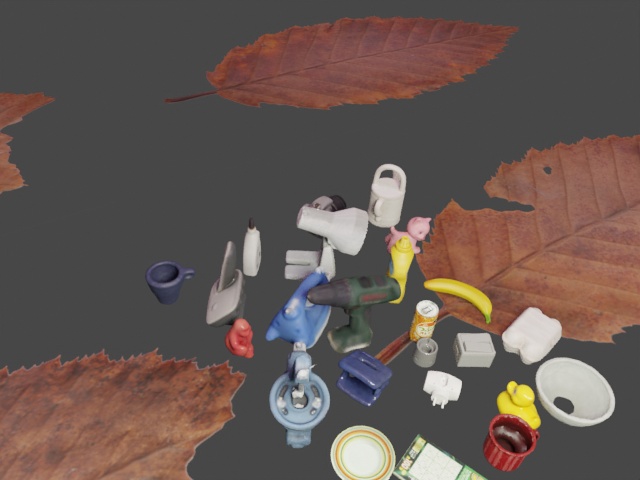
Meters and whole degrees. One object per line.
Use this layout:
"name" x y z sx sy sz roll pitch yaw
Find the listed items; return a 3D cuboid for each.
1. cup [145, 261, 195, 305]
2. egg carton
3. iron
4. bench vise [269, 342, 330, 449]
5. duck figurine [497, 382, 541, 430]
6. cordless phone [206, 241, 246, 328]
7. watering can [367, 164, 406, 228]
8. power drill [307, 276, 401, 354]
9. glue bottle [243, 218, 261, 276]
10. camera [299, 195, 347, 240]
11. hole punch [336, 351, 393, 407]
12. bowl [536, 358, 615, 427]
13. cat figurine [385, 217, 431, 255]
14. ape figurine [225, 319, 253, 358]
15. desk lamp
"cup" -0.365 0.110 1.415 0.118 0.095 0.091 -11 44 -17
"egg carton" 0.517 0.233 1.397 0.107 0.069 0.151 34 49 28
"iron" -0.031 0.141 1.383 0.118 0.141 0.259 19 44 15
"bench vise" -0.052 0.284 1.165 0.122 0.220 0.207 -11 44 -17
"duck figurine" 0.438 0.355 1.241 0.078 0.086 0.104 -18 47 -24
"cordless phone" -0.226 0.106 1.367 0.094 0.185 0.147 1 42 -5
"watering can" 0.199 -0.145 1.686 0.101 0.194 0.173 5 42 0
"power drill" 0.073 0.165 1.319 0.230 0.208 0.075 -14 45 -20
"glue bottle" -0.176 0.010 1.488 0.037 0.173 0.078 8 42 3
"camera" 0.029 -0.076 1.660 0.142 0.101 0.137 30 47 24
"hole punch" 0.098 0.293 1.268 0.108 0.091 0.101 28 47 23
"bowl" 0.554 0.349 1.269 0.167 0.075 0.167 3 42 -3
"cat figurine" 0.253 -0.023 1.614 0.128 0.118 0.067 -4 43 -10
"ape figurine" -0.182 0.219 1.318 0.076 0.092 0.078 20 44 16
"desk lamp" 0.014 0.005 1.484 0.203 0.214 0.118 3 42 -3
